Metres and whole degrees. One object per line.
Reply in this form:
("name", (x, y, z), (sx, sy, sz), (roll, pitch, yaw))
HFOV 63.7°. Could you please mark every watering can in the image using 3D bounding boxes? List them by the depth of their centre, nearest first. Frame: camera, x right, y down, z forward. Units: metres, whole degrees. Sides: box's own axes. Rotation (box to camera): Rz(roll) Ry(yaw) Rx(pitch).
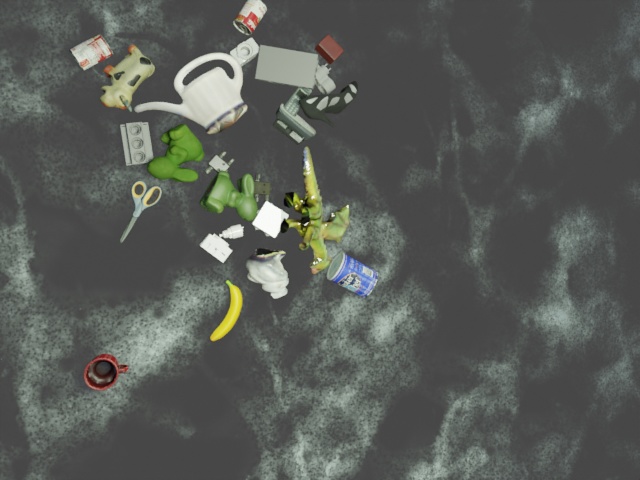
("watering can", (-0.377, -0.425, 1.596), (0.348, 0.104, 0.223), (-34, 100, 0))

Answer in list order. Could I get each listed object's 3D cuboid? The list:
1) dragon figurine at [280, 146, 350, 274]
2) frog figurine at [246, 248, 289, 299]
("dragon figurine", (0.005, -0.085, 1.691), (0.242, 0.123, 0.409), (6, 96, -46))
("frog figurine", (-0.167, 0.115, 1.640), (0.137, 0.124, 0.158), (-1, 101, 16))
